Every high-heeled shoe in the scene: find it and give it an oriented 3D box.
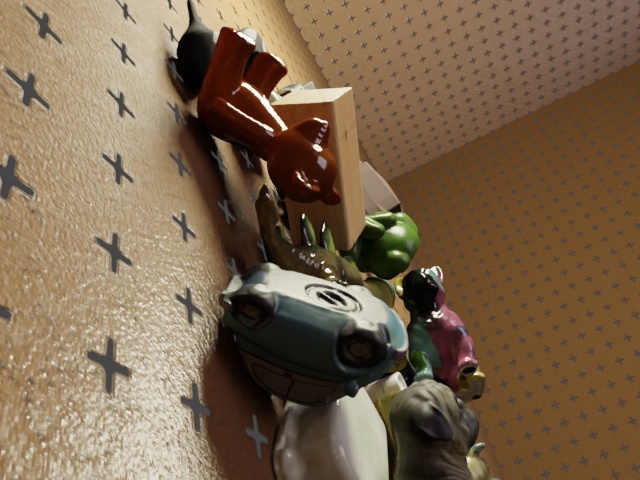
[{"bbox_3d":[-0.114,-0.224,0.744,0.248,0.086,0.145,27,43,-65],"label":"high-heeled shoe"}]

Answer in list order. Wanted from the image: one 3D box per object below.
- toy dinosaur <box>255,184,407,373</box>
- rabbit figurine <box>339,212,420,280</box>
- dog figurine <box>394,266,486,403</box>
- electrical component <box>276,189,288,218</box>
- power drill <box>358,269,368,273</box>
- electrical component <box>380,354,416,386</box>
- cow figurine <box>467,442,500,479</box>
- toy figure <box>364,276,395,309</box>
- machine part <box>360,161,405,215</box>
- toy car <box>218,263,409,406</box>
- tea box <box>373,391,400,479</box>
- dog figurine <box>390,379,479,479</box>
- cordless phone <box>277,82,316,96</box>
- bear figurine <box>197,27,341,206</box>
[{"bbox_3d":[0.029,0.089,0.670,0.199,0.105,0.470,-107,170,-46],"label":"toy dinosaur"},{"bbox_3d":[0.069,-0.008,0.900,0.170,0.121,0.159,38,20,-5],"label":"rabbit figurine"},{"bbox_3d":[0.196,0.153,0.917,0.191,0.108,0.219,59,17,-48],"label":"dog figurine"},{"bbox_3d":[-0.035,-0.066,0.839,0.102,0.045,0.078,44,22,-60],"label":"electrical component"},{"bbox_3d":[0.054,-0.043,1.068,0.207,0.086,0.231,51,-7,49],"label":"power drill"},{"bbox_3d":[0.138,0.250,0.913,0.114,0.058,0.134,56,15,-28],"label":"electrical component"},{"bbox_3d":[0.169,0.332,0.713,0.085,0.127,0.195,70,15,7],"label":"cow figurine"},{"bbox_3d":[0.092,0.103,0.946,0.180,0.082,0.089,-28,115,-76],"label":"toy figure"},{"bbox_3d":[0.117,-0.068,1.234,0.201,0.087,0.200,56,-8,25],"label":"machine part"},{"bbox_3d":[-0.012,0.089,0.461,0.109,0.162,0.102,-95,-159,-76],"label":"toy car"},{"bbox_3d":[0.104,0.235,0.636,0.169,0.068,0.098,91,-20,-65],"label":"tea box"},{"bbox_3d":[0.095,0.226,0.436,0.172,0.121,0.190,-27,101,-84],"label":"dog figurine"},{"bbox_3d":[-0.045,-0.243,1.129,0.146,0.089,0.184,60,24,-24],"label":"cordless phone"},{"bbox_3d":[-0.044,-0.130,0.605,0.196,0.132,0.120,35,12,23],"label":"bear figurine"}]
